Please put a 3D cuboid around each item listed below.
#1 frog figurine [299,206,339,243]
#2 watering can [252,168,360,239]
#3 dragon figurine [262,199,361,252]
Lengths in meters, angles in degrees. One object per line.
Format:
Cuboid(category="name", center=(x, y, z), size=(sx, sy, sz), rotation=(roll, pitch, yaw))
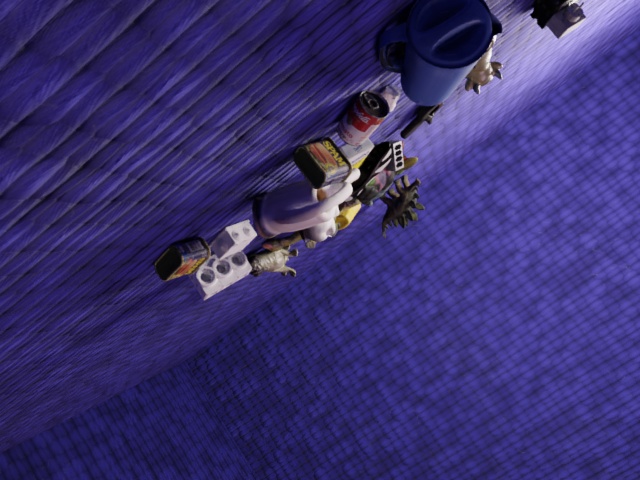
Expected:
Cuboid(category="frog figurine", center=(0.005, -0.075, 1.493), size=(0.160, 0.137, 0.122), rotation=(-31, 180, -10))
Cuboid(category="watering can", center=(-0.024, -0.093, 1.189), size=(0.223, 0.103, 0.353), rotation=(-15, -166, 20))
Cuboid(category="dragon figurine", center=(-0.011, -0.067, 1.761), size=(0.414, 0.121, 0.241), rotation=(-30, -172, -23))
